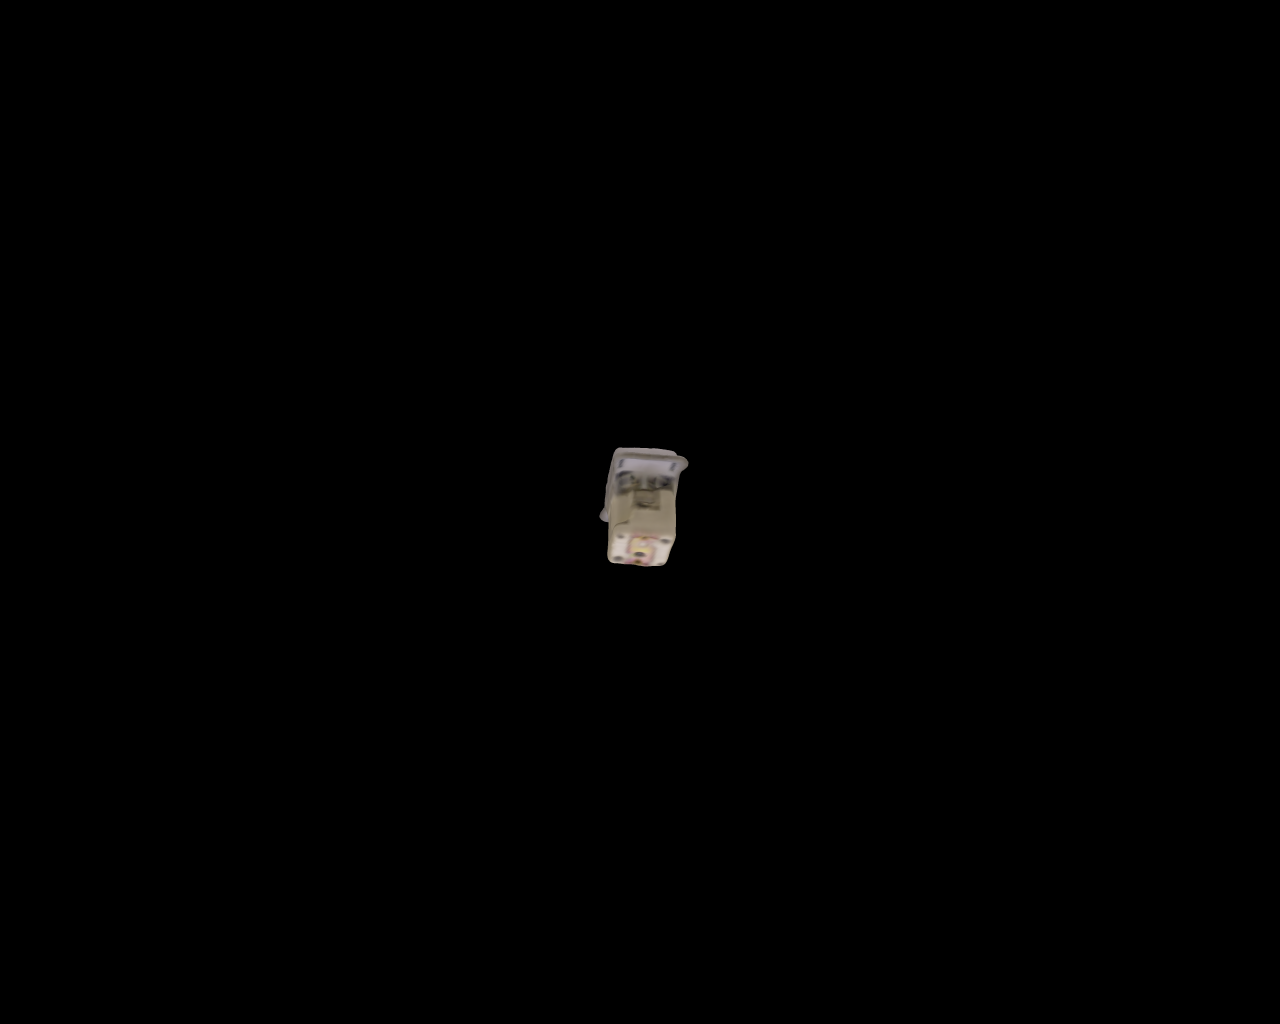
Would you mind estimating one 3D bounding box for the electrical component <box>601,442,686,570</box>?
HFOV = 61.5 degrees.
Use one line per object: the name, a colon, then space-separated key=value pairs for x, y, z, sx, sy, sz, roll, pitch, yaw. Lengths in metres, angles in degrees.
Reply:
electrical component: x=0.001 y=-0.003 z=0.650 sx=0.042 sy=0.064 sz=0.081 roll=4 pitch=-29 yaw=-6
